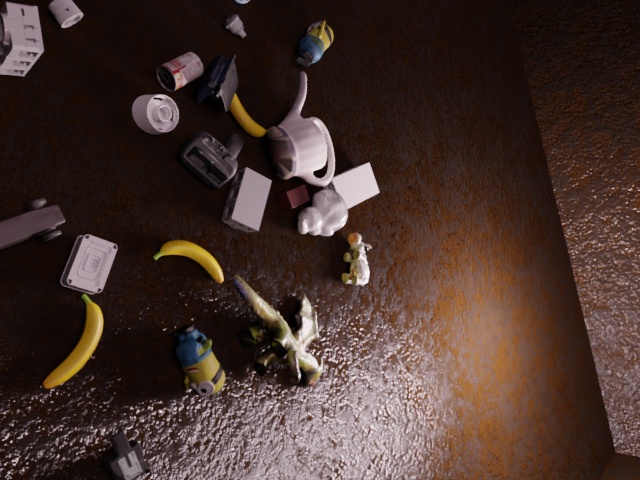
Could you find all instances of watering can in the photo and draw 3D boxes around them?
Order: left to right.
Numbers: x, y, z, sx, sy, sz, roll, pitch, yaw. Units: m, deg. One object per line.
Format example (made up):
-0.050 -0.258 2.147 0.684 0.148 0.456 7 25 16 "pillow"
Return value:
-0.065 -0.316 1.515 0.227 0.103 0.346 -23 97 -41 "watering can"

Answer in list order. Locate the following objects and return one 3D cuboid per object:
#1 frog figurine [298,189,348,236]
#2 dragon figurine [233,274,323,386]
0.005 -0.077 1.527 0.161 0.123 0.135 -25 120 -53 "frog figurine"
-0.092 0.237 1.418 0.246 0.121 0.407 -36 109 -57 "dragon figurine"
